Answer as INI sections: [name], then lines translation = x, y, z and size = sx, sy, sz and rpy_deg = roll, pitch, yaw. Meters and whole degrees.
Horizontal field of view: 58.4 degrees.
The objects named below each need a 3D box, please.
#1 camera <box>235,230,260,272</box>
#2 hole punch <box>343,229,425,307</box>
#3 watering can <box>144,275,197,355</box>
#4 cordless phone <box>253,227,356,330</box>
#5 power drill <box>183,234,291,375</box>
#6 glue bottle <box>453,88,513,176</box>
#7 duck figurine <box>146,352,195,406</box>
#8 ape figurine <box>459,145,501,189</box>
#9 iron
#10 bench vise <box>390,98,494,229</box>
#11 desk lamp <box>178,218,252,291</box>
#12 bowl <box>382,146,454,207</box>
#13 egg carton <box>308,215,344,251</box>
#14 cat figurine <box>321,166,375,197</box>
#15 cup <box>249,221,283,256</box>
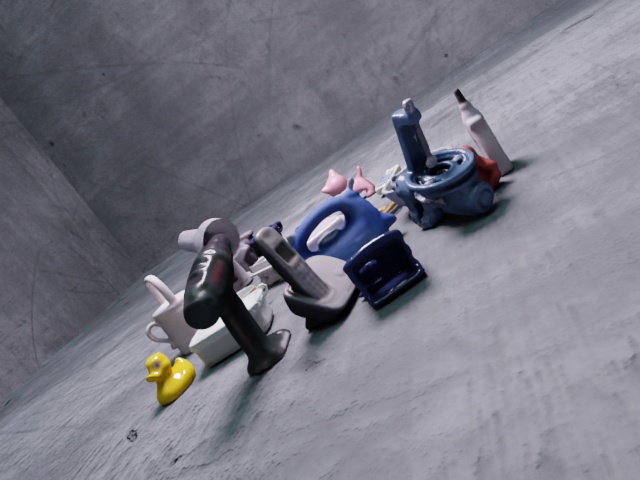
[camera]
translation = -0.185, 0.020, 1.662
size = 0.136, 0.101, 0.143
rpy_deg = -32, 13, 17
[hole punch]
translation = 0.088, 0.036, 0.874
size = 0.108, 0.091, 0.101
rpy_deg = -35, 12, 1
[watering can]
translation = -0.327, 0.154, 1.311
size = 0.100, 0.194, 0.173
rpy_deg = -24, 16, 41
[cordless phone]
translation = -0.024, 0.039, 0.943
size = 0.094, 0.185, 0.148
rpy_deg = -29, 14, 28
[power drill]
translation = -0.140, 0.107, 0.943
size = 0.075, 0.208, 0.229
rpy_deg = -32, 13, 14
[glue bottle]
translation = 0.287, -0.198, 1.031
size = 0.037, 0.173, 0.078
rpy_deg = -32, 13, 14
[duck figurine]
translation = -0.294, 0.253, 1.100
size = 0.077, 0.086, 0.105
rpy_deg = -30, 13, 25
[ape figurine]
translation = 0.266, -0.120, 0.988
size = 0.077, 0.092, 0.076
rpy_deg = -28, 14, 31
[iron]
translation = 0.013, 0.002, 1.089
size = 0.258, 0.141, 0.118
rpy_deg = -38, 13, -14
[bench vise]
translation = 0.163, -0.121, 0.962
size = 0.206, 0.220, 0.122
rpy_deg = -21, 19, 49
[desk lamp]
translation = -0.277, 0.051, 1.522
size = 0.202, 0.214, 0.118
rpy_deg = -21, 19, 50
[bowl]
translation = 0.212, -0.115, 1.156
size = 0.167, 0.075, 0.167
rpy_deg = -34, 12, 9
[egg carton]
translation = 0.012, 0.005, 1.259
size = 0.150, 0.069, 0.107
rpy_deg = -39, 12, -15
[cat figurine]
translation = 0.072, -0.151, 1.577
size = 0.127, 0.118, 0.067
rpy_deg = -33, 12, 9
[cup]
translation = -0.122, 0.011, 1.540
size = 0.091, 0.095, 0.118
rpy_deg = -23, 18, 46
